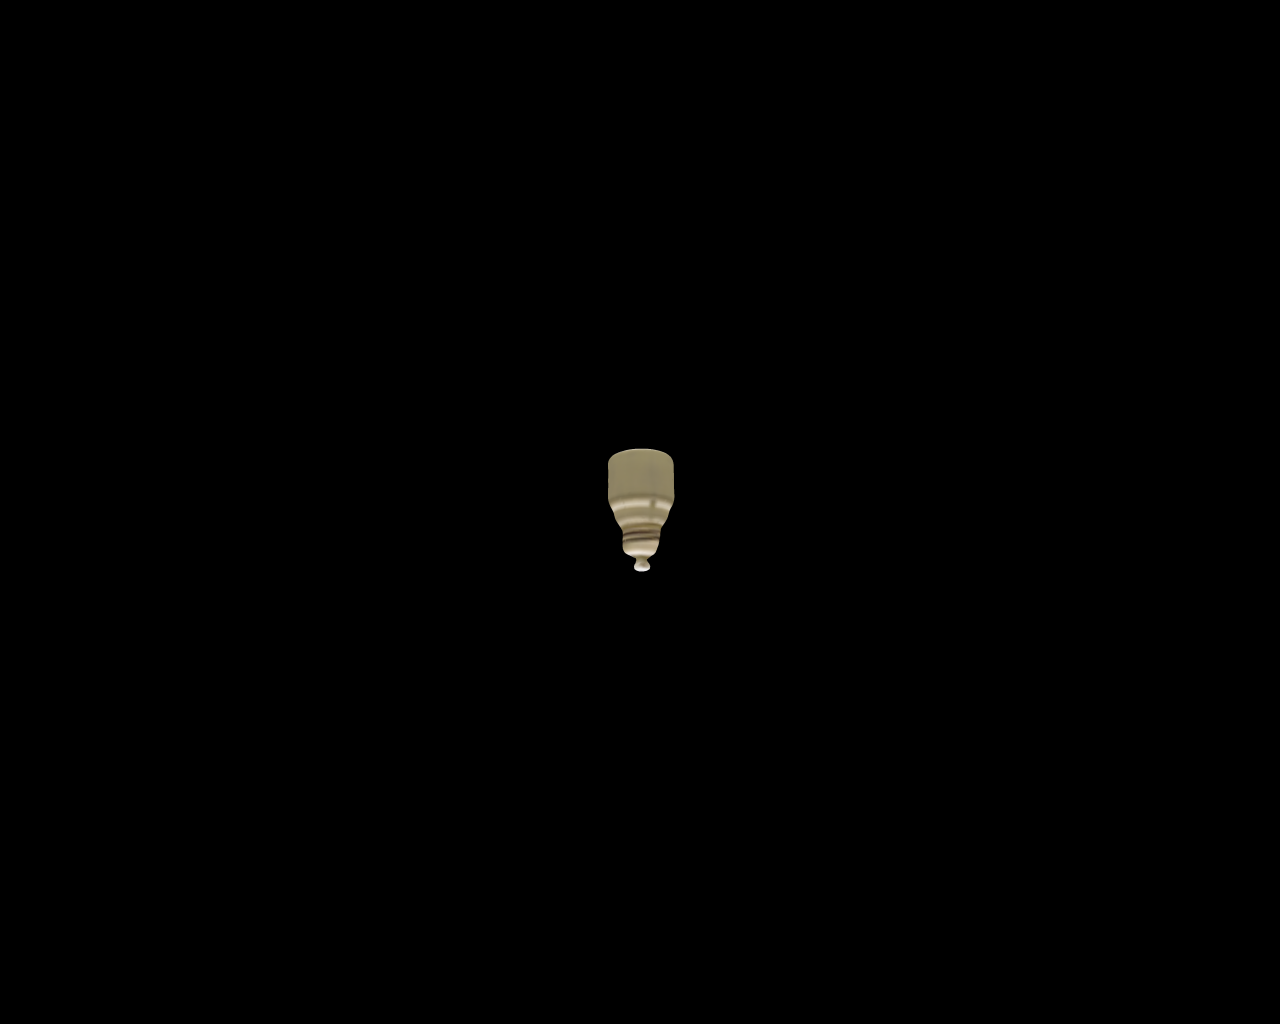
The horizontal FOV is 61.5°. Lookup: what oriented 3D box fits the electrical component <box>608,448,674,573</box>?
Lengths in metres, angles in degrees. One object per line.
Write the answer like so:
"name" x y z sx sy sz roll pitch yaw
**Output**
"electrical component" 0.001 -0.003 0.650 0.040 0.078 0.040 0 -14 0
